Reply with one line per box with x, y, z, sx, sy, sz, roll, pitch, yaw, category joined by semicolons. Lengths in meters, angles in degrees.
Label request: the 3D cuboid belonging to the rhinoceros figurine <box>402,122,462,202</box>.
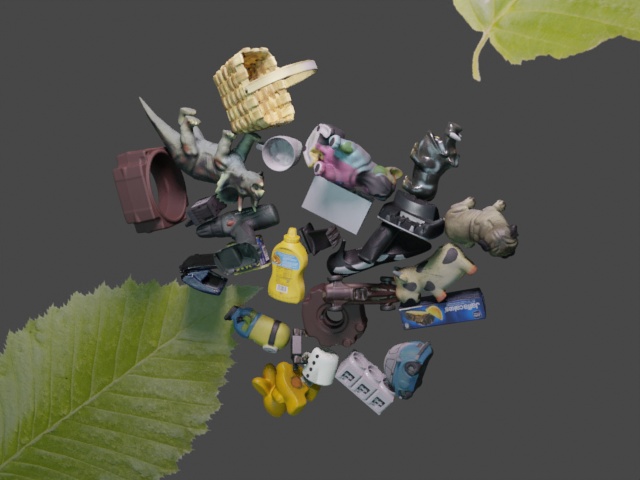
0.258;-0.179;1.222;0.112;0.073;0.190;24;110;9;rhinoceros figurine

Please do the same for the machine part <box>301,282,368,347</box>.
0.036;0.194;1.392;0.180;0.056;0.179;4;105;15;machine part

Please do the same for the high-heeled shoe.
0.142;0.051;1.327;0.249;0.086;0.145;4;136;-1;high-heeled shoe

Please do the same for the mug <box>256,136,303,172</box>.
-0.093;-0.212;1.288;0.110;0.107;0.080;13;107;15;mug

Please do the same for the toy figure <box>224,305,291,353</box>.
-0.165;0.234;1.444;0.180;0.082;0.089;33;112;7;toy figure

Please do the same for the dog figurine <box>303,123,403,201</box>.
0.084;-0.172;1.261;0.219;0.192;0.108;22;110;-28;dog figurine

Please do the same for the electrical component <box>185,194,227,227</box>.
-0.308;-0.075;1.397;0.119;0.075;0.047;-15;114;29;electrical component

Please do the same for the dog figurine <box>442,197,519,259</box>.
0.341;-0.020;1.182;0.172;0.190;0.121;-11;102;19;dog figurine

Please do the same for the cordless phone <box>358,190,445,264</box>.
0.180;-0.009;1.223;0.147;0.088;0.184;29;74;33;cordless phone

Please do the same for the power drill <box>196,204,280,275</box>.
-0.212;-0.003;1.331;0.232;0.207;0.085;-18;117;8;power drill

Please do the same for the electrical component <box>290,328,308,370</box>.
-0.054;0.286;1.424;0.045;0.102;0.078;1;149;-6;electrical component

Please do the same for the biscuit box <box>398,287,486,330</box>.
0.299;0.168;1.312;0.203;0.063;0.059;-12;102;18;biscuit box

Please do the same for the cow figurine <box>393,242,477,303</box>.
0.260;0.082;1.286;0.195;0.085;0.127;-42;89;17;cow figurine

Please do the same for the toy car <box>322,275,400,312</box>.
0.105;0.132;1.319;0.202;0.053;0.089;2;84;-11;toy car

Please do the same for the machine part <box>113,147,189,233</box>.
-0.414;-0.127;1.345;0.087;0.201;0.200;-8;101;15;machine part

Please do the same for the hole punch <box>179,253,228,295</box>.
-0.302;0.089;1.417;0.116;0.142;0.092;-1;109;3;hole punch

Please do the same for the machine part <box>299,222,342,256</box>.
-0.003;-0.004;1.330;0.139;0.039;0.084;-6;100;53;machine part

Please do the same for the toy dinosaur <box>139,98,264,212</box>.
-0.286;-0.206;1.342;0.405;0.131;0.192;24;109;14;toy dinosaur

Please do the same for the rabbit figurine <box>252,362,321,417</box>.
-0.109;0.418;1.465;0.162;0.122;0.173;38;129;5;rabbit figurine

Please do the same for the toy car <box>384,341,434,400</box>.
0.215;0.316;1.361;0.103;0.109;0.161;27;121;25;toy car
